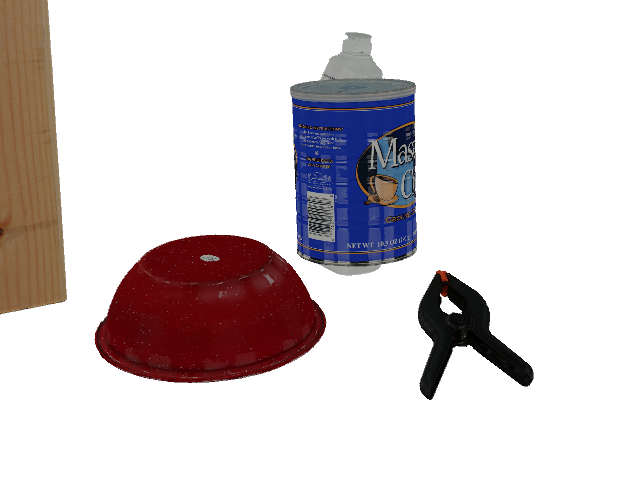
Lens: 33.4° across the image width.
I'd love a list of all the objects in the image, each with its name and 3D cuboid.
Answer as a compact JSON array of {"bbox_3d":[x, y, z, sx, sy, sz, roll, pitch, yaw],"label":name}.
[{"bbox_3d":[0.162,0.102,1.162,0.120,0.171,0.039,3,-44,-5],"label":"clamp"},{"bbox_3d":[0.029,-0.059,0.887,0.103,0.140,0.103,-2,15,0],"label":"coffee can"},{"bbox_3d":[-0.077,0.037,0.739,0.162,0.055,0.162,-2,21,0],"label":"bowl"},{"bbox_3d":[-0.204,-0.067,0.603,0.090,0.206,0.090,-11,27,-27],"label":"wood block"},{"bbox_3d":[0.032,-0.096,1.156,0.067,0.251,0.103,-9,25,-36],"label":"bleach bottle"}]
